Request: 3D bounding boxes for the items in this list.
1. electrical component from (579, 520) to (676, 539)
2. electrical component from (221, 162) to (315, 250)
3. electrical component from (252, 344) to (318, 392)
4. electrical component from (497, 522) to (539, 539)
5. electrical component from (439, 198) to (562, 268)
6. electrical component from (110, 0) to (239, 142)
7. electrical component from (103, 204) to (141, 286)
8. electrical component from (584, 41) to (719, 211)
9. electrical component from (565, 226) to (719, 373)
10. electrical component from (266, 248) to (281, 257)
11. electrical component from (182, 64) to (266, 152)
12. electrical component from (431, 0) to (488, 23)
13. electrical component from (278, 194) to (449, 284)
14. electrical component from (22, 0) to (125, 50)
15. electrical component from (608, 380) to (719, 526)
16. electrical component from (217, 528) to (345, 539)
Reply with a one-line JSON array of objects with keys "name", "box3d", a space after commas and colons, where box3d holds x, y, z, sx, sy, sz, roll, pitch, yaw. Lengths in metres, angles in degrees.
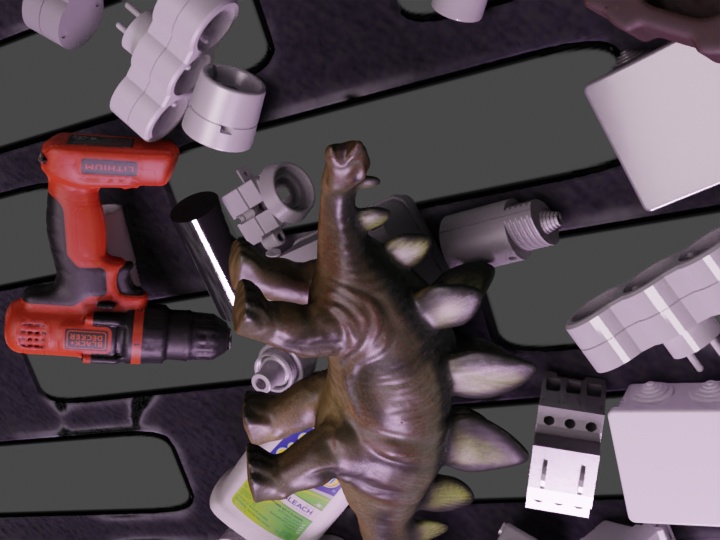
[{"name": "electrical component", "box3d": [0.207, 0.248, 0.788, 0.063, 0.079, 0.121, -4, 113, 61]}, {"name": "electrical component", "box3d": [-0.067, -0.053, 0.820, 0.055, 0.048, 0.066, -25, 98, 43]}, {"name": "electrical component", "box3d": [-0.064, 0.078, 0.866, 0.043, 0.062, 0.043, 12, 117, 24]}, {"name": "electrical component", "box3d": [0.120, 0.239, 0.814, 0.061, 0.061, 0.096, 28, 157, 16]}, {"name": "electrical component", "box3d": [0.100, -0.026, 0.739, 0.081, 0.043, 0.043, -14, 104, 32]}, {"name": "electrical component", "box3d": [-0.153, -0.170, 0.809, 0.074, 0.052, 0.138, 41, 125, 7]}, {"name": "electrical component", "box3d": [-0.216, -0.012, 0.922, 0.043, 0.043, 0.081, 1, 113, 29]}, {"name": "electrical component", "box3d": [0.198, -0.096, 0.649, 0.100, 0.048, 0.099, -24, 99, 35]}, {"name": "electrical component", "box3d": [0.209, 0.032, 0.700, 0.138, 0.052, 0.073, -35, 93, 36]}, {"name": "electrical component", "box3d": [-0.062, 0.020, 0.847, 0.040, 0.040, 0.078, 8, 125, 26]}, {"name": "electrical component", "box3d": [-0.100, -0.122, 0.801, 0.055, 0.055, 0.047, 30, 119, 14]}, {"name": "electrical component", "box3d": [0.070, -0.191, 0.684, 0.044, 0.044, 0.065, 28, 127, 16]}, {"name": "electrical component", "box3d": [0.000, 0.000, 0.798, 0.113, 0.057, 0.078, -23, 100, 34]}, {"name": "electrical component", "box3d": [-0.203, -0.229, 0.810, 0.074, 0.052, 0.138, 30, 123, 14]}, {"name": "electrical component", "box3d": [0.225, 0.124, 0.734, 0.100, 0.048, 0.099, -5, 109, 31]}, {"name": "electrical component", "box3d": [-0.075, 0.268, 0.951, 0.138, 0.074, 0.052, 5, 114, 27]}]
